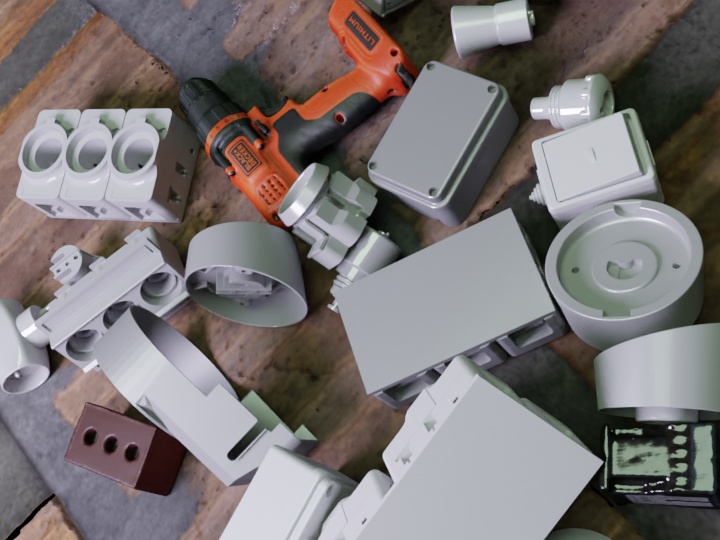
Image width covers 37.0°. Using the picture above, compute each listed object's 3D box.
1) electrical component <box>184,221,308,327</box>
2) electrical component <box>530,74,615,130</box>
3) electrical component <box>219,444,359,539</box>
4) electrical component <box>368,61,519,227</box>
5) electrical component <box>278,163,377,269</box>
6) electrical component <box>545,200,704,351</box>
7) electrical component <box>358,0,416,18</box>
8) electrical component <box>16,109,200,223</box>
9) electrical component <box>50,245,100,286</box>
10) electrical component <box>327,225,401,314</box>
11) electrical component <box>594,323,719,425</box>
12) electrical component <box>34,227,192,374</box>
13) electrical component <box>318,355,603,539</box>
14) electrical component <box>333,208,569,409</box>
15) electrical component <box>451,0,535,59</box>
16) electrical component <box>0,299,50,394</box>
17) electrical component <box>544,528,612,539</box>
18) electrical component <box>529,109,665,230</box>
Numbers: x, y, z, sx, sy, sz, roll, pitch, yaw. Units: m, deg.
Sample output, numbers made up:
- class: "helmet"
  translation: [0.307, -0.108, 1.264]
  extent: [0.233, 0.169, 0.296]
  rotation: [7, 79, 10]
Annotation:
- class: "electrical component"
  translation: [-0.093, 0.005, 0.873]
  extent: [0.099, 0.099, 0.064]
  rotation: [-14, 61, 18]
- class: "electrical component"
  translation: [0.165, -0.128, 0.842]
  extent: [0.062, 0.048, 0.048]
  rotation: [2, 72, 34]
- class: "electrical component"
  translation: [-0.045, 0.193, 0.776]
  extent: [0.056, 0.109, 0.108]
  rotation: [25, 82, 31]
- class: "electrical component"
  translation: [0.067, -0.102, 0.866]
  extent: [0.078, 0.057, 0.113]
  rotation: [27, 83, 29]
- class: "electrical component"
  translation: [-0.028, -0.049, 0.861]
  extent: [0.058, 0.057, 0.078]
  rotation: [-30, 29, 57]
- class: "electrical component"
  translation: [0.191, 0.010, 0.765]
  extent: [0.108, 0.060, 0.108]
  rotation: [-13, 47, 15]
- class: "electrical component"
  translation: [0.023, -0.270, 0.930]
  extent: [0.062, 0.096, 0.061]
  rotation: [-32, 58, -24]
- class: "electrical component"
  translation: [-0.233, -0.097, 0.989]
  extent: [0.150, 0.062, 0.089]
  rotation: [3, 73, 24]
- class: "electrical component"
  translation: [-0.251, 0.001, 0.969]
  extent: [0.040, 0.046, 0.040]
  rotation: [-8, 68, 20]
- class: "electrical component"
  translation: [0.000, 0.000, 0.866]
  extent: [0.040, 0.040, 0.078]
  rotation: [31, 85, 29]
- class: "electrical component"
  translation: [0.207, 0.070, 0.721]
  extent: [0.099, 0.099, 0.064]
  rotation: [-1, 77, 23]
- class: "electrical component"
  translation: [-0.209, 0.023, 0.929]
  extent: [0.121, 0.078, 0.063]
  rotation: [-37, 42, 7]
- class: "electrical component"
  translation: [0.055, 0.162, 0.713]
  extent: [0.105, 0.060, 0.186]
  rotation: [35, 95, -15]
- class: "electrical component"
  translation: [0.069, 0.032, 0.813]
  extent: [0.150, 0.062, 0.089]
  rotation: [-26, 63, 13]
- class: "electrical component"
  translation: [0.112, -0.203, 0.894]
  extent: [0.065, 0.044, 0.044]
  rotation: [-8, 68, 15]
- class: "electrical component"
  translation: [-0.300, 0.058, 0.970]
  extent: [0.079, 0.044, 0.077]
  rotation: [-36, 61, 7]
- class: "electrical component"
  translation: [0.138, 0.227, 0.724]
  extent: [0.099, 0.064, 0.099]
  rotation: [-3, 83, 28]
- class: "electrical component"
  translation: [0.172, -0.072, 0.808]
  extent: [0.096, 0.061, 0.061]
  rotation: [-18, 65, 16]
